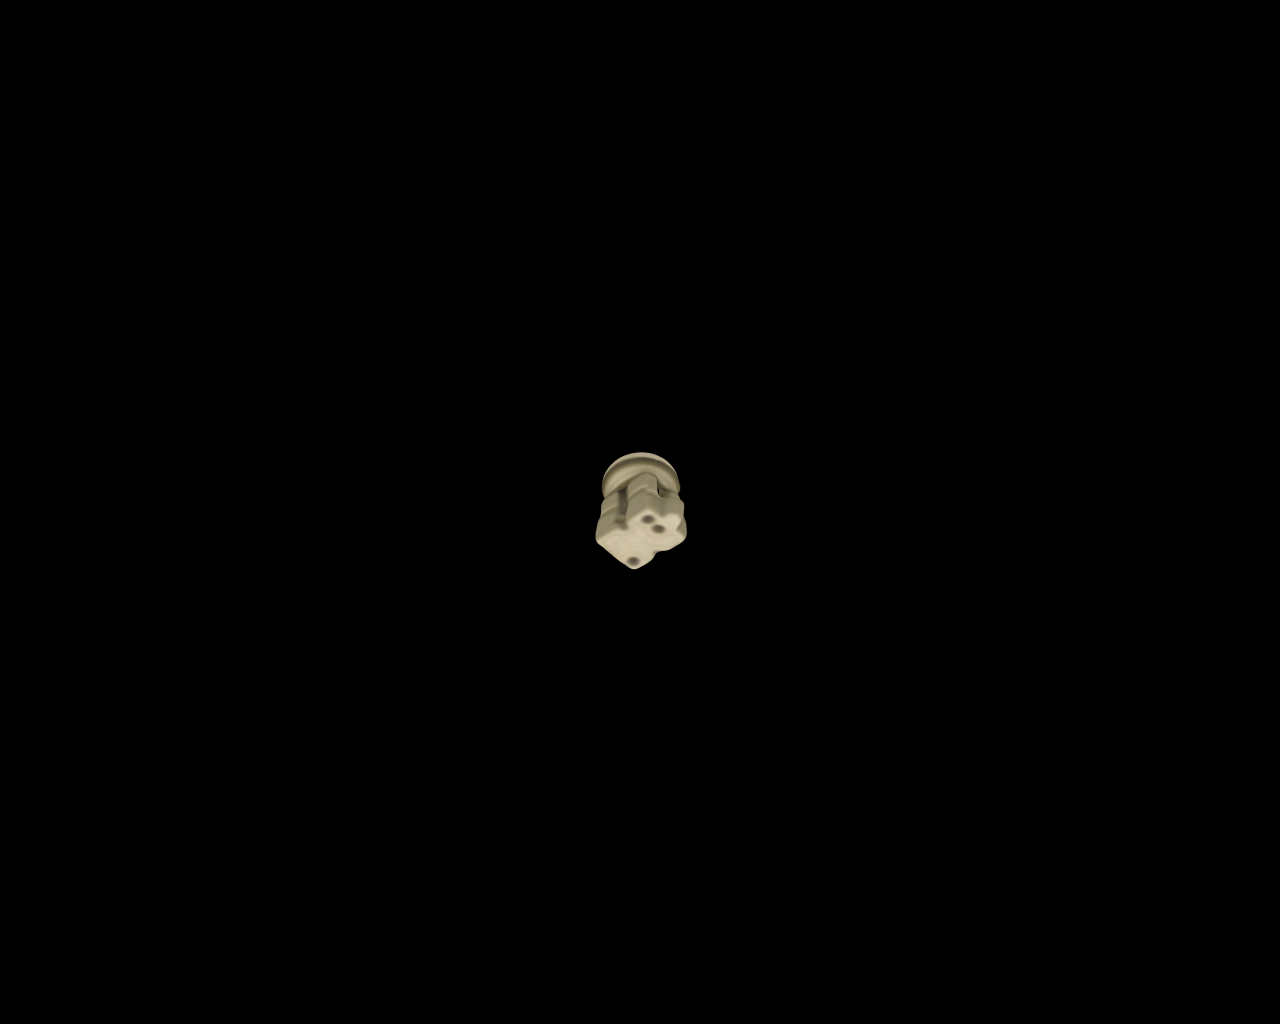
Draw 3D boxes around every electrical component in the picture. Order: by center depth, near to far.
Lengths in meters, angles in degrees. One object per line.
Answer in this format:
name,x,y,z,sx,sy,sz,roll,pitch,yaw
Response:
electrical component,0.001,-0.003,0.650,0.066,0.055,0.048,-32,-54,27
